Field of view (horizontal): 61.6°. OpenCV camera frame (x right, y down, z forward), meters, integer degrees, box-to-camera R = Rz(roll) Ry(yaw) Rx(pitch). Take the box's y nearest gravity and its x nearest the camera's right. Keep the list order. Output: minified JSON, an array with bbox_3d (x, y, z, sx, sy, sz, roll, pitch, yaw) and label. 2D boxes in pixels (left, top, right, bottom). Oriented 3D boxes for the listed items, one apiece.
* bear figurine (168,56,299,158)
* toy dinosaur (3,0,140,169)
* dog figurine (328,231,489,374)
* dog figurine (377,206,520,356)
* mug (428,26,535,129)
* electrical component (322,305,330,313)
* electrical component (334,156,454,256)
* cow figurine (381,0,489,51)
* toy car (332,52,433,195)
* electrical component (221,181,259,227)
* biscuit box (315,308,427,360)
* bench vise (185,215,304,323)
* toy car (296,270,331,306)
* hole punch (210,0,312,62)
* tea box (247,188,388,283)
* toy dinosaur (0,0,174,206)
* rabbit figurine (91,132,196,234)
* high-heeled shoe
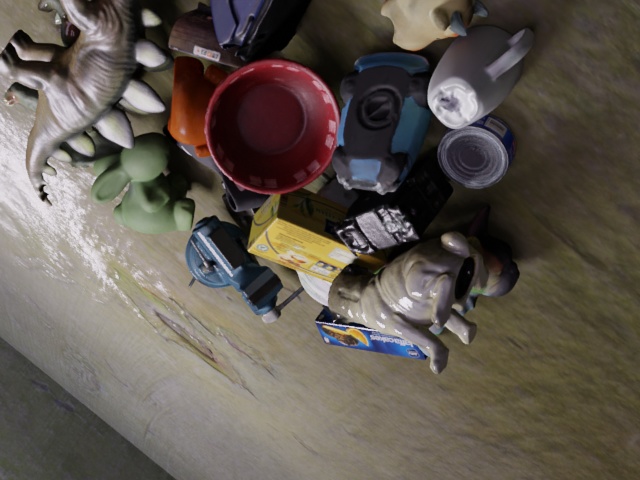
[{"bbox_3d":[-0.102,-0.172,0.728,0.196,0.132,0.120,1,115,-18],"label":"bear figurine"},{"bbox_3d":[-0.348,-0.253,0.832,0.192,0.131,0.405,33,135,-20],"label":"toy dinosaur"},{"bbox_3d":[0.089,0.048,0.651,0.191,0.121,0.172,21,111,35],"label":"dog figurine"},{"bbox_3d":[0.159,0.042,0.739,0.192,0.108,0.219,29,135,15],"label":"dog figurine"},{"bbox_3d":[0.162,-0.162,0.540,0.110,0.107,0.080,-20,115,48],"label":"mug"},{"bbox_3d":[0.054,0.086,0.895,0.075,0.048,0.119,41,140,-2],"label":"electrical component"},{"bbox_3d":[0.096,-0.046,0.673,0.115,0.134,0.058,-18,114,47],"label":"electrical component"},{"bbox_3d":[0.103,-0.274,0.502,0.127,0.085,0.194,28,138,22],"label":"cow figurine"},{"bbox_3d":[0.083,-0.128,0.627,0.109,0.103,0.161,9,87,30],"label":"toy car"},{"bbox_3d":[-0.132,-0.063,0.913,0.063,0.021,0.093,0,126,36],"label":"electrical component"},{"bbox_3d":[0.093,0.151,0.918,0.203,0.059,0.062,1,128,35],"label":"biscuit box"},{"bbox_3d":[-0.160,0.052,0.977,0.223,0.129,0.241,44,161,-21],"label":"bench vise"},{"bbox_3d":[-0.026,0.021,0.855,0.202,0.056,0.073,50,143,21],"label":"toy car"},{"bbox_3d":[-0.070,-0.271,0.596,0.092,0.142,0.115,35,126,1],"label":"hole punch"},{"bbox_3d":[-0.002,-0.002,0.736,0.169,0.068,0.098,24,141,-22],"label":"tea box"},{"bbox_3d":[-0.325,-0.209,0.732,0.198,0.105,0.471,34,127,-31],"label":"toy dinosaur"},{"bbox_3d":[-0.291,-0.105,0.886,0.159,0.121,0.170,-5,135,-14],"label":"rabbit figurine"},{"bbox_3d":[-0.168,-0.111,0.800,0.249,0.145,0.086,16,134,22],"label":"high-heeled shoe"}]
